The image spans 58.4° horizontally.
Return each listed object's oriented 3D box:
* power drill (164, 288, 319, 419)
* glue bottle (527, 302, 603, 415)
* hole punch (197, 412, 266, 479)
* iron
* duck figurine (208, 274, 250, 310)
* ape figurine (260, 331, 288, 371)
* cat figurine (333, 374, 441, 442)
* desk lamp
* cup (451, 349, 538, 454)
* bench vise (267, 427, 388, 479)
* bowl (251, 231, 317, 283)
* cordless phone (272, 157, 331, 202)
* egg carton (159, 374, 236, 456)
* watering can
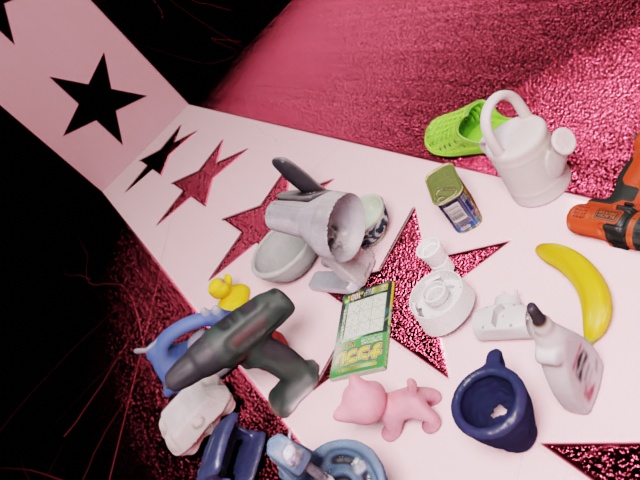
[{"bbox_3d":[-0.107,0.200,0.938,0.230,0.209,0.075,-48,32,-8],"label":"power drill"},{"bbox_3d":[0.269,0.124,0.644,0.037,0.174,0.078,-5,48,45],"label":"glue bottle"},{"bbox_3d":[-0.158,0.347,0.932,0.100,0.091,0.108,-19,39,34],"label":"hole punch"},{"bbox_3d":[-0.239,0.199,1.151,0.258,0.142,0.118,-36,32,11],"label":"iron"},{"bbox_3d":[-0.212,0.124,1.263,0.077,0.086,0.105,-4,49,46],"label":"duck figurine"},{"bbox_3d":[-0.105,0.196,1.052,0.078,0.092,0.076,-42,32,1],"label":"ape figurine"},{"bbox_3d":[0.086,0.221,0.785,0.127,0.118,0.067,-26,36,26],"label":"cat figurine"},{"bbox_3d":[0.010,0.004,1.037,0.202,0.214,0.118,-2,50,47],"label":"desk lamp"},{"bbox_3d":[0.218,0.200,0.684,0.091,0.095,0.118,-16,41,37],"label":"cup"},{"bbox_3d":[-0.014,0.298,0.706,0.206,0.220,0.121,-14,42,38],"label":"bench vise"},{"bbox_3d":[-0.061,0.032,1.215,0.167,0.075,0.167,-29,34,22],"label":"bowl"},{"bbox_3d":[-0.056,-0.127,1.293,0.147,0.185,0.094,4,55,50],"label":"cordless phone"},{"bbox_3d":[-0.229,0.322,1.061,0.150,0.070,0.107,-48,32,-9],"label":"egg carton"},{"bbox_3d":[0.318,-0.151,0.896,0.172,0.195,0.101,-7,47,44],"label":"watering can"}]
